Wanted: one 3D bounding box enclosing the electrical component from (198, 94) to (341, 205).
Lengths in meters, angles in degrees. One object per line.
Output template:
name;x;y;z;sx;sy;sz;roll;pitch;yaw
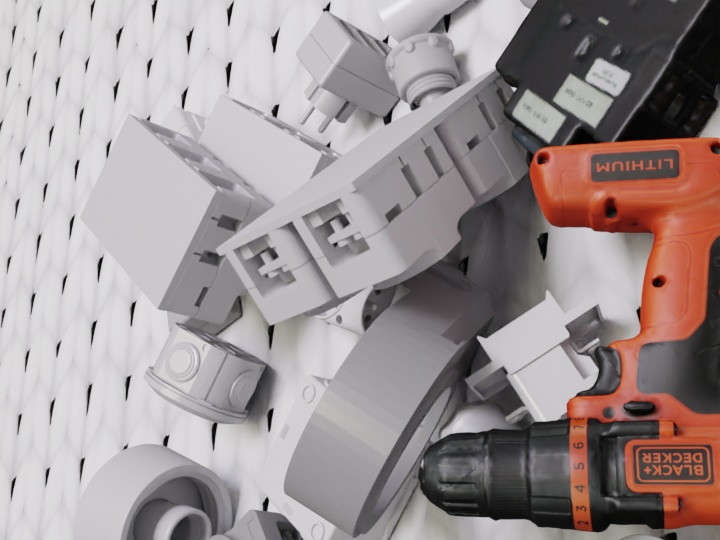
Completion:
electrical component;-0.064;-0.060;0.797;0.150;0.062;0.089;35;102;48

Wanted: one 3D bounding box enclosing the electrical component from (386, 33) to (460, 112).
electrical component;0.046;-0.123;0.718;0.048;0.048;0.062;-33;61;35

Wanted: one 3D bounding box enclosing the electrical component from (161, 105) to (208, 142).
electrical component;-0.138;-0.084;0.886;0.096;0.062;0.061;-50;45;21

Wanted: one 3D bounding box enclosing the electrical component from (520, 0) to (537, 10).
electrical component;0.114;-0.181;0.669;0.078;0.040;0.040;42;107;46

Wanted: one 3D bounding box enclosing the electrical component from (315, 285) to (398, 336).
electrical component;0.000;0.000;0.720;0.077;0.044;0.079;22;92;49

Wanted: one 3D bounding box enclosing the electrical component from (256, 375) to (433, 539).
electrical component;-0.013;0.124;0.684;0.100;0.048;0.099;35;102;48

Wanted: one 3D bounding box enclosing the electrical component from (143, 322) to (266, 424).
electrical component;-0.113;0.076;0.787;0.080;0.080;0.051;25;89;49

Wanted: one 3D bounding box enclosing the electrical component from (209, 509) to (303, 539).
electrical component;-0.091;0.256;0.709;0.186;0.060;0.105;-50;46;22

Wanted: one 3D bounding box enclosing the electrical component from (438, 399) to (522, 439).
electrical component;0.076;0.104;0.600;0.043;0.043;0.062;-58;45;14

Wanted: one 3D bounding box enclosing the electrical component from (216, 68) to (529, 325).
electrical component;0.020;-0.043;0.624;0.105;0.186;0.060;-23;103;40

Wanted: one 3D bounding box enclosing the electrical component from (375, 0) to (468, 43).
electrical component;0.049;-0.189;0.742;0.065;0.044;0.044;-31;55;30

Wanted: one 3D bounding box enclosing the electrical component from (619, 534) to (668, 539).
electrical component;0.145;0.154;0.505;0.055;0.047;0.055;-19;62;42

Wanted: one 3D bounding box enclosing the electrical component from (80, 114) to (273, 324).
electrical component;-0.128;-0.037;0.762;0.150;0.062;0.089;39;105;47

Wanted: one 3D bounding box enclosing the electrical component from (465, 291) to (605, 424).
electrical component;0.102;0.053;0.577;0.081;0.042;0.063;-34;67;5

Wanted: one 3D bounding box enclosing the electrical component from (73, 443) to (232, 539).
electrical component;-0.139;0.181;0.757;0.060;0.108;0.108;7;81;42

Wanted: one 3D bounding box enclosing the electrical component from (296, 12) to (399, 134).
electrical component;-0.014;-0.131;0.768;0.076;0.066;0.047;-52;45;20

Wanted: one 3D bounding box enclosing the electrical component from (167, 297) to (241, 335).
electrical component;-0.142;0.003;0.847;0.047;0.076;0.083;-36;52;33
